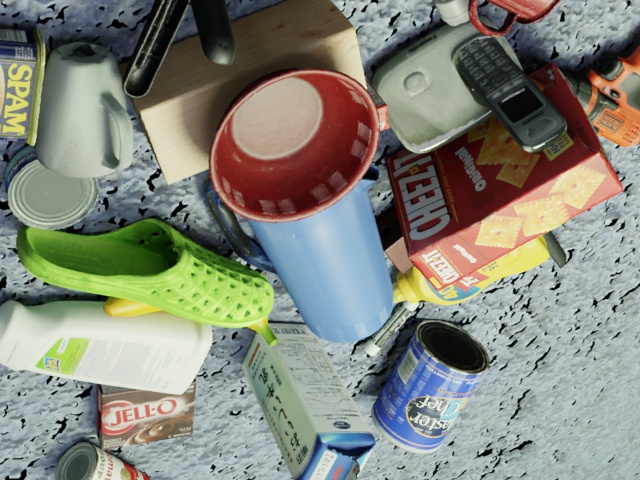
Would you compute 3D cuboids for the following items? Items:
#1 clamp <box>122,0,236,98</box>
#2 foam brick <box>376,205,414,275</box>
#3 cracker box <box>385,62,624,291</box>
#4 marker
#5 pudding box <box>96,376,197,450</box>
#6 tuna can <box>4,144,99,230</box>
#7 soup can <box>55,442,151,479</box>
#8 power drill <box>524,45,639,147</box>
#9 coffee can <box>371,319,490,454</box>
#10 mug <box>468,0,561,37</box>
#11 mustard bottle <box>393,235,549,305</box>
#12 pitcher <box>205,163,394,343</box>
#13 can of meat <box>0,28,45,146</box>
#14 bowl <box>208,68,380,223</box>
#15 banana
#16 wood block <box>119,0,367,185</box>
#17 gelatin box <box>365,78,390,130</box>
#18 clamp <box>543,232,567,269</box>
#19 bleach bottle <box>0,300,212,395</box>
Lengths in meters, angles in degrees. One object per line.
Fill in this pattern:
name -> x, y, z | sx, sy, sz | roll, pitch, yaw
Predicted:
clamp -> -0.100, -0.221, 0.871 | 0.036, 0.165, 0.210 | 14, 86, -35
foam brick -> 0.103, -0.011, 1.216 | 0.078, 0.053, 0.051 | -39, 133, 7
cracker box -> 0.181, -0.069, 1.098 | 0.214, 0.164, 0.072 | -29, 129, 18
marker -> 0.098, 0.096, 1.325 | 0.020, 0.020, 0.121 | 24, 113, -38
pudding box -> -0.204, 0.195, 1.248 | 0.113, 0.039, 0.090 | -8, 129, -20
tuna can -> -0.257, -0.053, 1.021 | 0.086, 0.034, 0.086 | -13, 132, -15
soup can -> -0.259, 0.292, 1.282 | 0.068, 0.068, 0.102 | -39, 133, 8
power drill -> 0.331, -0.203, 1.166 | 0.184, 0.057, 0.188 | 20, 118, -34
coffee can -> 0.139, 0.187, 1.362 | 0.102, 0.103, 0.140 | 8, 123, -30
mug -> 0.178, -0.254, 1.022 | 0.081, 0.093, 0.117 | 17, 101, -30
mustard bottle -> 0.164, 0.024, 1.254 | 0.192, 0.058, 0.096 | -29, 119, 18
pitcher -> -0.007, 0.001, 1.134 | 0.145, 0.149, 0.243 | -37, 138, -14
can of meat -> -0.288, -0.135, 0.925 | 0.083, 0.057, 0.102 | 1, 126, -24
bowl -> -0.030, -0.095, 0.957 | 0.162, 0.055, 0.162 | -14, 132, -16
banana -> -0.137, 0.067, 1.155 | 0.197, 0.069, 0.037 | 11, 126, -22
wood block -> -0.070, -0.145, 0.997 | 0.206, 0.090, 0.091 | -23, 133, -7
gelatin box -> 0.019, -0.131, 1.051 | 0.073, 0.089, 0.030 | -20, 132, -10
clamp -> 0.255, -0.019, 1.290 | 0.120, 0.039, 0.171 | -9, 130, -19
bleach bottle -> -0.248, 0.103, 1.137 | 0.250, 0.068, 0.103 | 13, 120, -31
